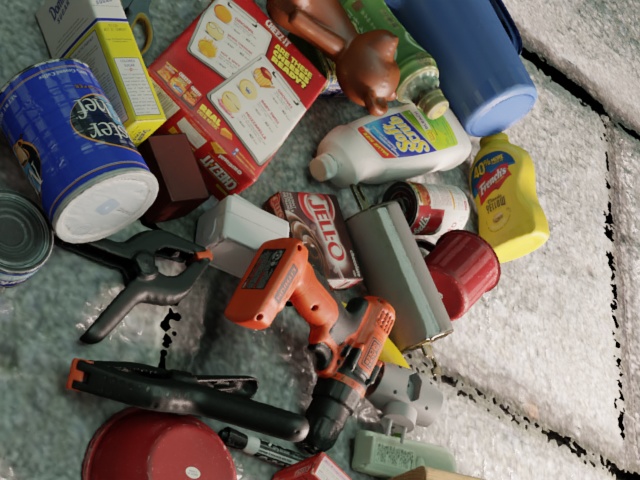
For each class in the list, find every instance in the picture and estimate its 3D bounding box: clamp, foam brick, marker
[{"bbox_3d":[-0.184,0.023,1.035,0.171,0.039,0.120,-21,85,-46],"label":"clamp"},{"bbox_3d":[-0.126,0.139,0.982,0.209,0.165,0.036,13,91,-14],"label":"clamp"},{"bbox_3d":[-0.158,-0.064,1.098,0.051,0.053,0.078,-10,74,-45],"label":"foam brick"},{"bbox_3d":[-0.050,0.211,1.060,0.121,0.020,0.020,26,51,-29],"label":"marker"}]

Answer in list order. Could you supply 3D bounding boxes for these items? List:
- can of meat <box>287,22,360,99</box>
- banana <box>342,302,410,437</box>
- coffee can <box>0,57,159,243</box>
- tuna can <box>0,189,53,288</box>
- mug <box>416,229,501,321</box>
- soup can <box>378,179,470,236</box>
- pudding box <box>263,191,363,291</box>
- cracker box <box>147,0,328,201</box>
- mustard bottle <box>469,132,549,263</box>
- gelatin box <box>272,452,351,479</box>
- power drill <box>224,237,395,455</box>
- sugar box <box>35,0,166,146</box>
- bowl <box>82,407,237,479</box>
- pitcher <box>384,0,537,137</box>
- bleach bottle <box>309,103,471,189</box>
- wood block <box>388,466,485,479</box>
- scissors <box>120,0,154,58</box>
[{"bbox_3d":[0.012,-0.227,1.348,0.083,0.058,0.102,-7,71,-42],"label":"can of meat"},{"bbox_3d":[0.055,0.129,1.191,0.198,0.037,0.069,54,42,-3],"label":"banana"},{"bbox_3d":[-0.226,-0.083,0.987,0.102,0.103,0.140,-10,60,-45],"label":"coffee can"},{"bbox_3d":[-0.285,-0.002,0.959,0.086,0.034,0.086,22,53,-32],"label":"tuna can"},{"bbox_3d":[0.152,0.039,1.303,0.117,0.093,0.081,36,46,15],"label":"mug"},{"bbox_3d":[0.131,-0.039,1.337,0.102,0.069,0.068,2,65,-43],"label":"soup can"},{"bbox_3d":[-0.008,0.001,1.207,0.089,0.039,0.113,1,66,-43],"label":"pudding box"},{"bbox_3d":[-0.103,-0.168,1.197,0.164,0.072,0.213,46,43,-14],"label":"cracker box"},{"bbox_3d":[0.248,-0.072,1.443,0.058,0.096,0.191,14,57,-36],"label":"mustard bottle"},{"bbox_3d":[0.004,0.254,1.044,0.089,0.073,0.030,45,45,-13],"label":"gelatin box"},{"bbox_3d":[-0.012,0.102,1.089,0.187,0.057,0.184,46,57,-34],"label":"power drill"},{"bbox_3d":[-0.222,-0.176,1.075,0.048,0.094,0.176,-7,72,-45],"label":"sugar box"},{"bbox_3d":[-0.129,0.217,0.957,0.161,0.055,0.162,22,53,-33],"label":"bowl"},{"bbox_3d":[0.202,-0.265,1.453,0.243,0.149,0.145,64,11,22],"label":"pitcher"},{"bbox_3d":[0.083,-0.111,1.341,0.250,0.068,0.102,-24,80,-45],"label":"bleach bottle"},{"bbox_3d":[0.161,0.312,1.143,0.205,0.090,0.091,20,53,-33],"label":"wood block"},{"bbox_3d":[-0.214,-0.284,1.204,0.096,0.016,0.201,27,50,-29],"label":"scissors"}]
